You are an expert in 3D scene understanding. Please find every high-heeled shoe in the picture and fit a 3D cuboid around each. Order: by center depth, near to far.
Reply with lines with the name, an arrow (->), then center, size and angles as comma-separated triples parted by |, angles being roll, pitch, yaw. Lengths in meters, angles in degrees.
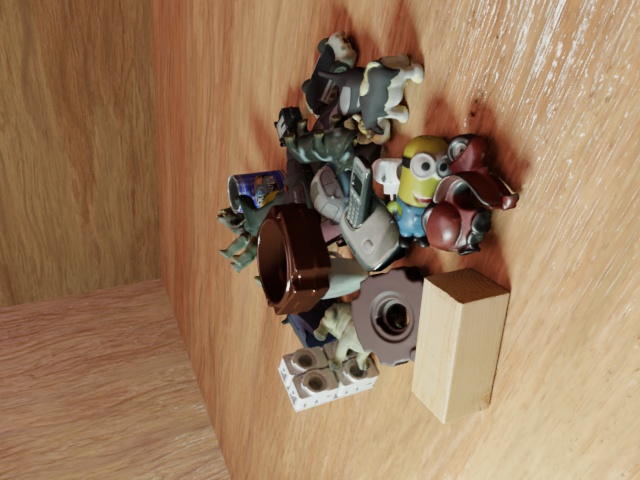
high-heeled shoe -> 0.060, -0.231, 1.052 | 0.145, 0.086, 0.248 | 26, 148, 24

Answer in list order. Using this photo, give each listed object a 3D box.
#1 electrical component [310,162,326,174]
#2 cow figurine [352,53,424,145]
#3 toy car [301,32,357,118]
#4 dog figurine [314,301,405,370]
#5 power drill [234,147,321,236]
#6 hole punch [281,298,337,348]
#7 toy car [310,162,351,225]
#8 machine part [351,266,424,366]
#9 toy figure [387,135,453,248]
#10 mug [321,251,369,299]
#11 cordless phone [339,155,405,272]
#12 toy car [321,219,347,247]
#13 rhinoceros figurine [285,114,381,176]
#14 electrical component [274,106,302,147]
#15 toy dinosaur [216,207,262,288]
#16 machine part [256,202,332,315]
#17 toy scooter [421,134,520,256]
electrical component -> -0.001, -0.183, 1.217 | 0.094, 0.021, 0.063 | 69, 152, 24
cow figurine -> 0.099, -0.226, 0.902 | 0.068, 0.098, 0.167 | 55, 145, 32
toy car -> 0.015, -0.330, 1.093 | 0.073, 0.056, 0.201 | 65, 153, 18
dog figurine -> 0.087, 0.156, 1.091 | 0.190, 0.121, 0.172 | -56, 50, 37
power drill -> -0.101, -0.110, 1.301 | 0.232, 0.207, 0.086 | 71, -161, 1
hole punch -> -0.002, 0.179, 1.232 | 0.116, 0.142, 0.092 | 54, 149, 19
toy car -> 0.033, -0.096, 1.083 | 0.162, 0.103, 0.109 | 68, 151, 20
machine part -> 0.135, 0.131, 0.927 | 0.180, 0.056, 0.179 | 0, 89, 39
toy figure -> 0.157, -0.077, 0.854 | 0.089, 0.082, 0.180 | 49, 143, 45
mug -> 0.040, 0.069, 1.121 | 0.110, 0.107, 0.080 | -116, 34, -42
cordless phone -> 0.095, -0.048, 0.938 | 0.184, 0.089, 0.147 | 88, 158, -50
toy car -> -0.002, -0.004, 1.199 | 0.202, 0.053, 0.089 | -30, 69, 33
rhinoceros figurine -> 0.022, -0.173, 1.021 | 0.191, 0.073, 0.111 | 9, 134, 32
electrical component -> -0.069, -0.282, 1.294 | 0.119, 0.048, 0.075 | -45, 59, 60
toy dinosaur -> -0.150, 0.012, 1.437 | 0.405, 0.192, 0.131 | 24, 158, 51
machine part -> -0.063, 0.041, 1.107 | 0.201, 0.087, 0.201 | 127, 134, -55
toy scooter -> 0.214, -0.048, 0.755 | 0.135, 0.075, 0.183 | 48, 136, 47
